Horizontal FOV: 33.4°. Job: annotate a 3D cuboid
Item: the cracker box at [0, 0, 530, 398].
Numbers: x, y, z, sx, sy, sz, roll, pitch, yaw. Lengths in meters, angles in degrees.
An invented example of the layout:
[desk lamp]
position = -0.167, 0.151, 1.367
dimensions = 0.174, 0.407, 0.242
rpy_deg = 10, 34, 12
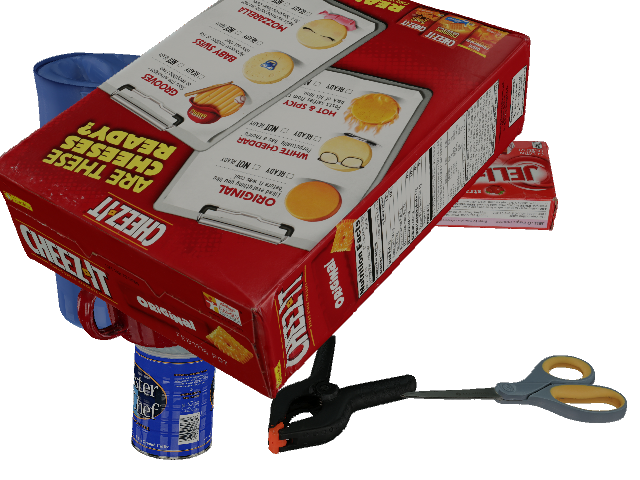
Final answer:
[cracker box]
position = -0.022, -0.044, 0.525
dimensions = 0.164, 0.072, 0.213
rpy_deg = 25, 54, 29

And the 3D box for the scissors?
[scissors]
position = 0.170, 0.125, 0.948
dimensions = 0.201, 0.016, 0.096
rpy_deg = 8, 27, -1

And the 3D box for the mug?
[mug]
position = -0.120, 0.027, 0.741
dimensions = 0.093, 0.081, 0.117
rpy_deg = 24, 45, 29

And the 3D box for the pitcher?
[pitcher]
position = -0.186, -0.040, 0.954
dimensions = 0.145, 0.243, 0.148
rpy_deg = 21, 28, 37

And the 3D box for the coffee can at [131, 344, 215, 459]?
[coffee can]
position = -0.182, 0.186, 1.329
dimensions = 0.103, 0.140, 0.103
rpy_deg = 4, 16, -1

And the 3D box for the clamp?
[clamp]
position = 0.001, 0.155, 1.087
dimensions = 0.171, 0.039, 0.120
rpy_deg = -23, 34, -36

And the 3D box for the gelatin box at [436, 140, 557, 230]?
[gelatin box]
position = 0.121, -0.041, 0.764
dimensions = 0.089, 0.030, 0.073
rpy_deg = 1, 38, 4
